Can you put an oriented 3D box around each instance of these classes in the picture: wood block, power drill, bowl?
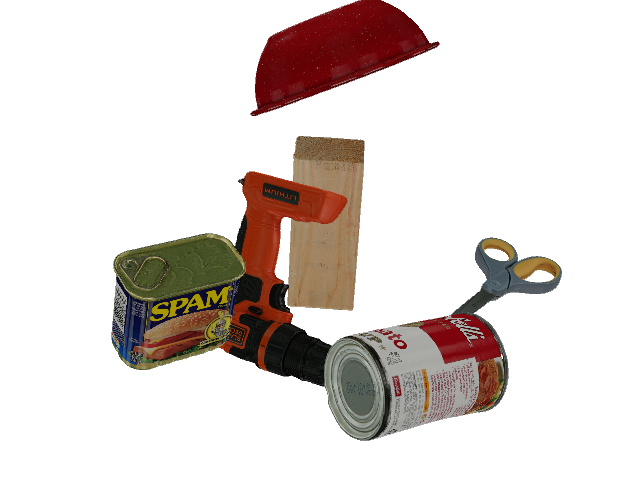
[{"bbox_3d":[0.006,-0.023,1.393,0.090,0.206,0.091,4,25,0],"label":"wood block"},{"bbox_3d":[-0.037,0.036,1.052,0.185,0.187,0.057,18,1,27],"label":"power drill"},{"bbox_3d":[0.010,-0.153,0.855,0.162,0.055,0.162,-21,8,3],"label":"bowl"}]

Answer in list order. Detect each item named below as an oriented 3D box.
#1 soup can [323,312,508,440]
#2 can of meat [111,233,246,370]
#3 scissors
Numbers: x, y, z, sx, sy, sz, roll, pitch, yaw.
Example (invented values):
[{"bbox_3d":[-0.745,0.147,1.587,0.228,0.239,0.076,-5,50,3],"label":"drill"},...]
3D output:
[{"bbox_3d":[0.061,0.087,0.692,0.102,0.068,0.069,-7,4,-34],"label":"soup can"},{"bbox_3d":[-0.117,0.050,0.859,0.101,0.084,0.057,-13,46,-30],"label":"can of meat"},{"bbox_3d":[0.154,0.036,1.021,0.201,0.016,0.096,-11,38,-42],"label":"scissors"}]
